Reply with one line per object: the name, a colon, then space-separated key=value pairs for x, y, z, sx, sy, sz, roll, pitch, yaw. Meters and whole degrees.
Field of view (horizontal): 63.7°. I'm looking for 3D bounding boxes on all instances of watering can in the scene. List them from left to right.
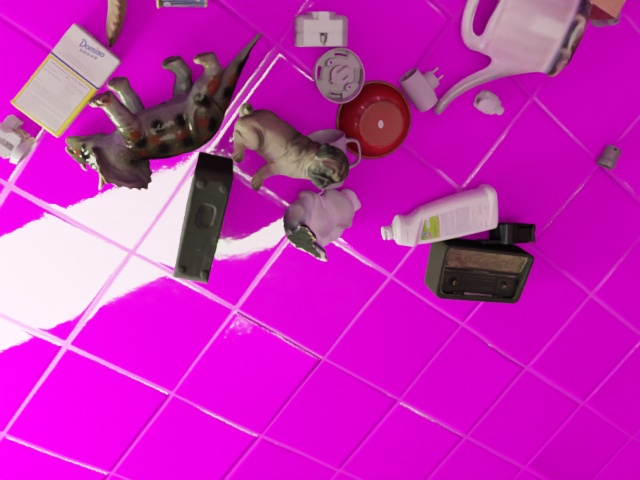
watering can: x=0.373 y=-0.378 z=0.995 sx=0.225 sy=0.105 sz=0.342 roll=23 pitch=109 yaw=7

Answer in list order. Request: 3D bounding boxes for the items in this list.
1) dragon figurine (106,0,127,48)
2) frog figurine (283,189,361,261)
dragon figurine: x=-0.298 y=-0.490 z=0.742 sx=0.122 sy=0.246 sz=0.405 roll=0 pitch=108 yaw=-18
frog figurine: x=0.003 y=-0.053 z=1.053 sx=0.135 sy=0.122 sz=0.162 roll=49 pitch=58 yaw=-28
